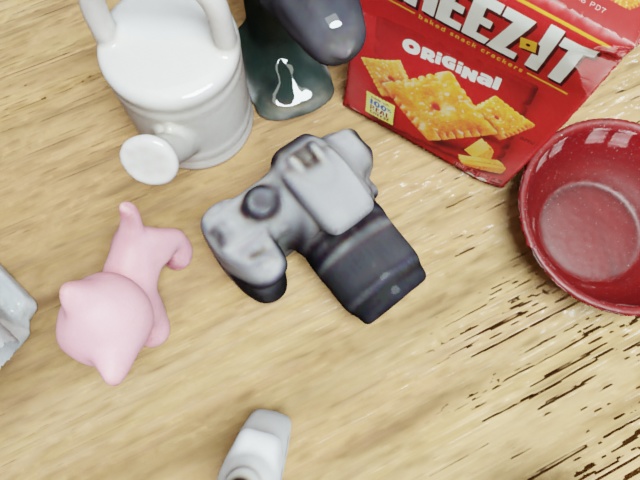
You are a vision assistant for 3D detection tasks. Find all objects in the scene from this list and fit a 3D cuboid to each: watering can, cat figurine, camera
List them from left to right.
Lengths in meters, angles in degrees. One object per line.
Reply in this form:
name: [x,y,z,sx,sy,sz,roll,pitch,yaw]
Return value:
cat figurine: [-0.142,0.035,0.404,0.067,0.118,0.128,9,75,1]
watering can: [-0.103,-0.125,0.409,0.101,0.194,0.173,-17,76,-6]
camera: [0.004,0.002,0.428,0.143,0.101,0.136,-37,79,-11]

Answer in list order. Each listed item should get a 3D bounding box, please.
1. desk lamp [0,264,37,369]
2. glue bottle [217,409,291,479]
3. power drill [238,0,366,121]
desk lamp: [-0.268,0.049,0.345,0.203,0.213,0.118,42,77,9]
glue bottle: [-0.042,0.145,0.350,0.037,0.173,0.078,13,75,2]
power drill: [-0.029,-0.179,0.420,0.075,0.208,0.229,-22,77,-8]
